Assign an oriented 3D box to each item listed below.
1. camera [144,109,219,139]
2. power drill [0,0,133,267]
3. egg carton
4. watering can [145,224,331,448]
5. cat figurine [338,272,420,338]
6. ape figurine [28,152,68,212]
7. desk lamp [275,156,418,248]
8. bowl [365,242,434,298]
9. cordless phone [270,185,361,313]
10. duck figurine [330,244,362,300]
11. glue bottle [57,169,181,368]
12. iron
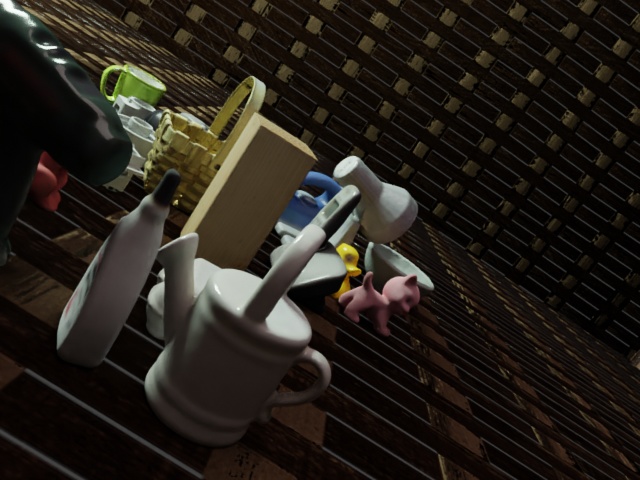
[{"bbox_3d":[-0.269,-0.202,1.129,0.136,0.100,0.143,39,14,19],"label":"camera"},{"bbox_3d":[-0.278,-0.093,0.481,0.229,0.208,0.076,35,13,5],"label":"power drill"},{"bbox_3d":[-0.104,0.081,0.592,0.150,0.069,0.107,31,14,-15],"label":"egg carton"},{"bbox_3d":[-0.063,0.063,0.479,0.173,0.194,0.100,30,14,-18],"label":"watering can"},{"bbox_3d":[0.113,0.094,0.964,0.128,0.117,0.067,27,15,-27],"label":"cat figurine"},{"bbox_3d":[-0.308,-0.091,0.658,0.076,0.092,0.078,35,13,2],"label":"ape figurine"},{"bbox_3d":[0.057,-0.043,1.106,0.204,0.213,0.117,27,15,-29],"label":"desk lamp"},{"bbox_3d":[0.154,0.079,1.213,0.167,0.074,0.167,32,13,-8],"label":"bowl"},{"bbox_3d":[0.008,0.003,0.886,0.094,0.185,0.147,27,15,-27],"label":"cordless phone"},{"bbox_3d":[0.030,0.045,1.009,0.078,0.086,0.104,17,21,-51],"label":"duck figurine"},{"bbox_3d":[-0.158,0.016,0.464,0.037,0.173,0.078,26,15,-32],"label":"glue bottle"},{"bbox_3d":[-0.033,-0.088,1.203,0.259,0.141,0.118,20,19,-48],"label":"iron"}]
